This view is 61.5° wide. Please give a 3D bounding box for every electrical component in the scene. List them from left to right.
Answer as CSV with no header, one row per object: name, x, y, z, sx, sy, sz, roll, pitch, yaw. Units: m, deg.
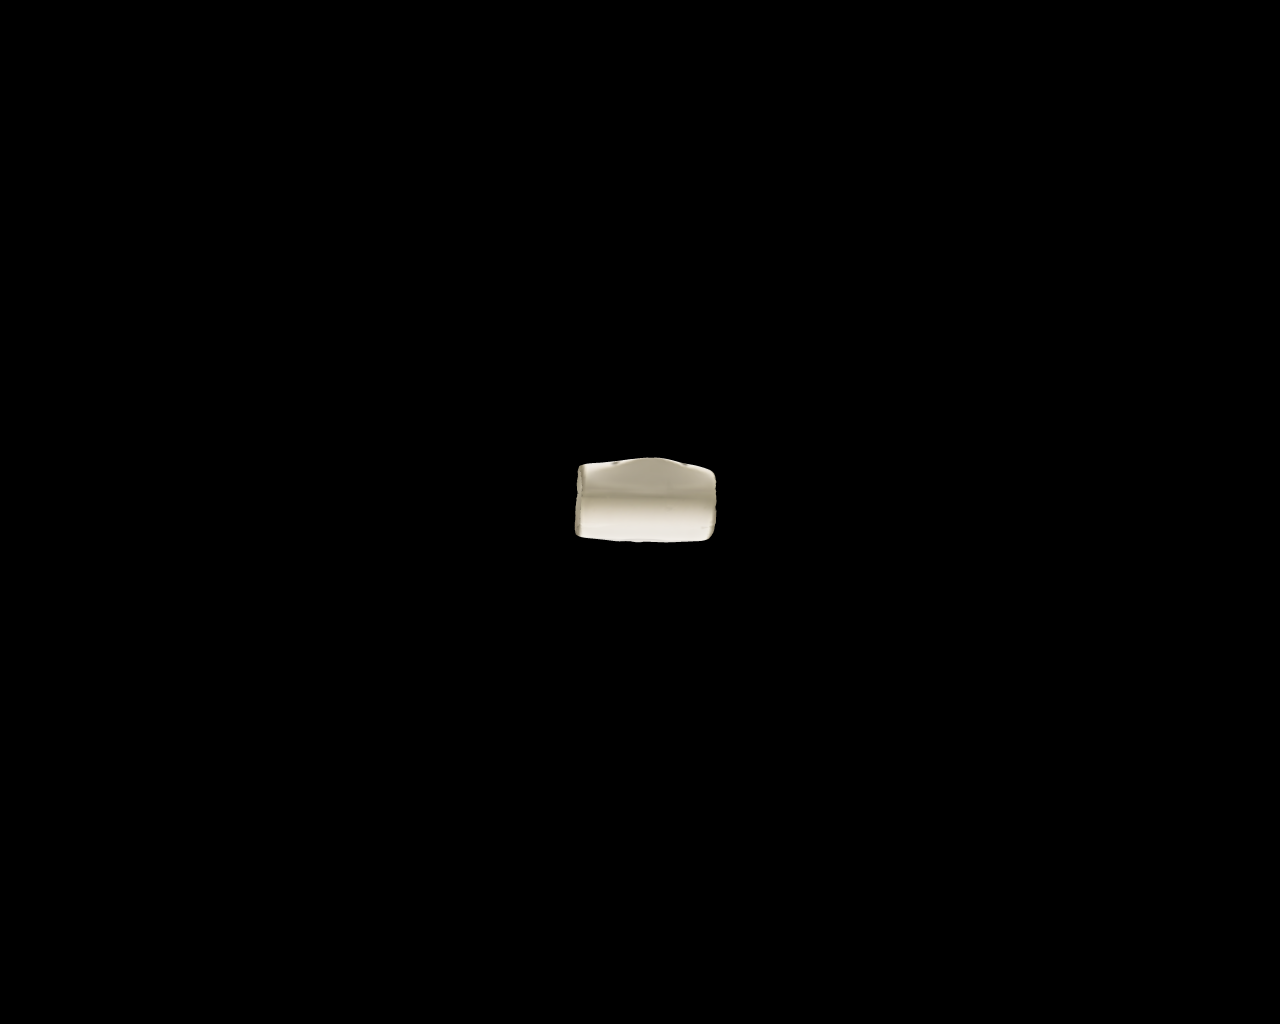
electrical component,0.001,-0.003,0.650,0.077,0.043,0.079,1,-11,-7
